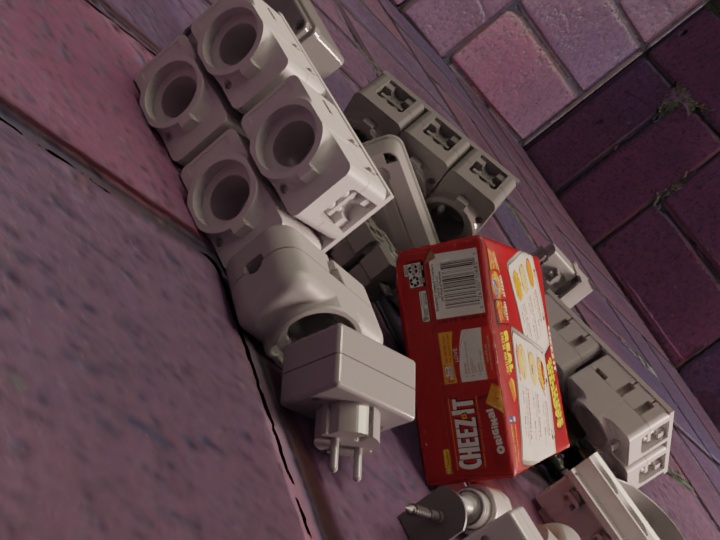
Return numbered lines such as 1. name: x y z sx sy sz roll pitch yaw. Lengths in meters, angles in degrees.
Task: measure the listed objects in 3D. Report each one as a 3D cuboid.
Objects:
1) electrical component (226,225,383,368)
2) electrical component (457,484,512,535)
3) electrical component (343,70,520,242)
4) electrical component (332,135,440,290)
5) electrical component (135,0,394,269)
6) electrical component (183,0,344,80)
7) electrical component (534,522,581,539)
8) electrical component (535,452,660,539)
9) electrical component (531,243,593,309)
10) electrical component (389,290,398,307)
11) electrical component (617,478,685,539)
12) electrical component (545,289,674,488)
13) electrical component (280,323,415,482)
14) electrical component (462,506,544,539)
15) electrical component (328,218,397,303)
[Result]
1. electrical component: -0.032 0.026 0.659 0.095 0.054 0.059 40 18 -38
2. electrical component: 0.076 0.158 0.710 0.061 0.035 0.035 30 26 -52
3. electrical component: 0.045 -0.082 0.918 0.150 0.089 0.062 40 41 5
4. electrical component: 0.013 -0.044 0.864 0.057 0.078 0.113 -78 149 -68
5. electrical component: -0.072 -0.093 0.719 0.060 0.105 0.186 30 26 -55
6. electrical component: -0.084 -0.187 0.907 0.056 0.109 0.108 39 19 -48
7. electrical component: 0.127 0.202 0.740 0.079 0.044 0.077 48 15 -15
8. electrical component: 0.206 0.222 0.899 0.121 0.063 0.079 56 15 14
9. electrical component: 0.184 0.032 1.176 0.063 0.121 0.078 47 15 -9
10. electrical component: 0.070 0.028 0.979 0.099 0.048 0.099 51 14 -4
11. electrical component: 0.245 0.237 0.981 0.099 0.064 0.099 47 15 -17
12. electrical component: 0.222 0.122 1.069 0.186 0.060 0.105 49 -19 39
13. electrical component: -0.007 0.081 0.612 0.066 0.047 0.076 30 50 -37
14. electrical component: 0.093 0.192 0.645 0.083 0.047 0.076 58 13 16
15. electrical component: 0.000 0.000 0.817 0.048 0.055 0.066 26 29 -59
